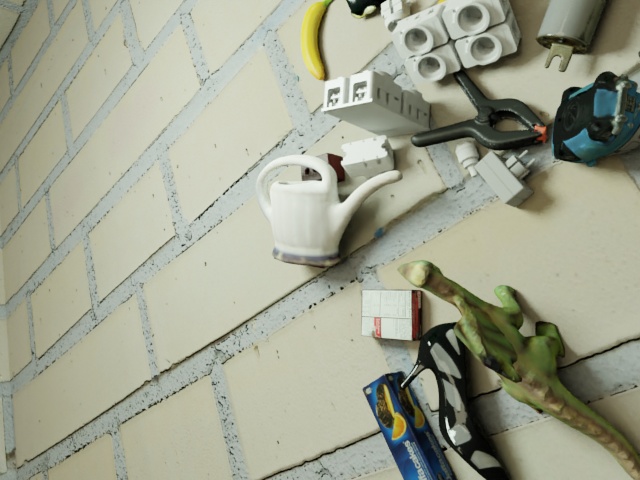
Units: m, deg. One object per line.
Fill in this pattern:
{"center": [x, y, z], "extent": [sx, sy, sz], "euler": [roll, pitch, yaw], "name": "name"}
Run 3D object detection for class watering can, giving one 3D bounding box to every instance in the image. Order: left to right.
{"center": [0.003, -0.050, 0.998], "extent": [0.348, 0.105, 0.222], "euler": [10, 108, 38], "name": "watering can"}

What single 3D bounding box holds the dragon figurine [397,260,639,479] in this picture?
{"center": [0.256, 0.163, 0.689], "extent": [0.121, 0.241, 0.417], "euler": [-54, 51, 16], "name": "dragon figurine"}
